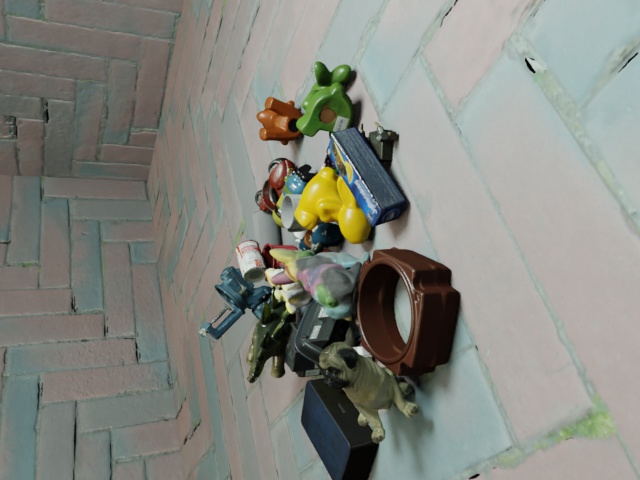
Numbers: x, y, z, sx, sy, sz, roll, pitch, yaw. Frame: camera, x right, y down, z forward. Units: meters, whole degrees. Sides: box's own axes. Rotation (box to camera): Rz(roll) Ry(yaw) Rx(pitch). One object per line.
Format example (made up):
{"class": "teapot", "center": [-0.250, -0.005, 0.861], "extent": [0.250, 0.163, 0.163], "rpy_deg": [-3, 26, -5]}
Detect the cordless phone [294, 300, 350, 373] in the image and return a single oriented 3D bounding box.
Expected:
{"class": "cordless phone", "center": [0.029, 0.232, 1.199], "extent": [0.089, 0.184, 0.146], "rpy_deg": [-5, 41, 29]}

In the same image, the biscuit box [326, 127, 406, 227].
{"class": "biscuit box", "center": [0.087, -0.125, 1.054], "extent": [0.203, 0.063, 0.059], "rpy_deg": [61, 155, 23]}

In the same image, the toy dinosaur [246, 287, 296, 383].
{"class": "toy dinosaur", "center": [-0.117, 0.229, 1.316], "extent": [0.471, 0.105, 0.198], "rpy_deg": [-77, 0, -63]}

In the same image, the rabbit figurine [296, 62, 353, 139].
{"class": "rabbit figurine", "center": [0.008, -0.320, 1.214], "extent": [0.170, 0.121, 0.158], "rpy_deg": [-104, 20, -56]}

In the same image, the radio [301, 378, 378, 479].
{"class": "radio", "center": [0.035, 0.425, 1.201], "extent": [0.230, 0.073, 0.131], "rpy_deg": [-135, 50, -57]}

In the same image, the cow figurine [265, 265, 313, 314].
{"class": "cow figurine", "center": [-0.066, 0.098, 1.262], "extent": [0.168, 0.098, 0.068], "rpy_deg": [41, 153, 56]}

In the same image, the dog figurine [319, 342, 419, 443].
{"class": "dog figurine", "center": [0.071, 0.242, 0.976], "extent": [0.190, 0.121, 0.172], "rpy_deg": [51, 171, -11]}

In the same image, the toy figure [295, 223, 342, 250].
{"class": "toy figure", "center": [-0.002, -0.002, 1.290], "extent": [0.154, 0.058, 0.064], "rpy_deg": [-22, 91, 59]}

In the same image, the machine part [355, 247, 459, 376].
{"class": "machine part", "center": [0.146, 0.125, 0.964], "extent": [0.201, 0.087, 0.201], "rpy_deg": [30, 115, 60]}

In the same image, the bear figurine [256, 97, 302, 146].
{"class": "bear figurine", "center": [-0.129, -0.333, 1.474], "extent": [0.196, 0.132, 0.120], "rpy_deg": [34, 114, 52]}

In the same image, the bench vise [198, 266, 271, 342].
{"class": "bench vise", "center": [-0.246, 0.205, 1.569], "extent": [0.129, 0.240, 0.223], "rpy_deg": [13, 143, 56]}

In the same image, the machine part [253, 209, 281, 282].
{"class": "machine part", "center": [-0.152, 0.000, 1.571], "extent": [0.079, 0.079, 0.243], "rpy_deg": [-32, 61, 60]}

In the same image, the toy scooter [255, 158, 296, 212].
{"class": "toy scooter", "center": [-0.110, -0.127, 1.482], "extent": [0.183, 0.075, 0.135], "rpy_deg": [-55, 52, 34]}

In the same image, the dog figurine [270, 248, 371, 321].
{"class": "dog figurine", "center": [-0.013, 0.080, 1.118], "extent": [0.191, 0.219, 0.108], "rpy_deg": [-50, -37, -59]}

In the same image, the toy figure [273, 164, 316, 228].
{"class": "toy figure", "center": [-0.066, -0.109, 1.384], "extent": [0.180, 0.089, 0.082], "rpy_deg": [113, 153, -42]}

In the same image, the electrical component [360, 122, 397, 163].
{"class": "electrical component", "center": [0.112, -0.195, 1.078], "extent": [0.102, 0.045, 0.078], "rpy_deg": [20, 106, 62]}

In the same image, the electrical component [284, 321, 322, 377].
{"class": "electrical component", "center": [-0.021, 0.258, 1.265], "extent": [0.058, 0.115, 0.134], "rpy_deg": [-140, 56, -60]}

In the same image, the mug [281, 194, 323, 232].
{"class": "mug", "center": [-0.034, -0.059, 1.302], "extent": [0.081, 0.107, 0.109], "rpy_deg": [-116, 33, -43]}

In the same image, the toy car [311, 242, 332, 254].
{"class": "toy car", "center": [-0.018, 0.063, 1.287], "extent": [0.089, 0.053, 0.202], "rpy_deg": [47, 152, -12]}

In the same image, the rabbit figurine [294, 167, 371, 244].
{"class": "rabbit figurine", "center": [0.053, -0.069, 1.153], "extent": [0.173, 0.122, 0.162], "rpy_deg": [48, 123, 32]}
